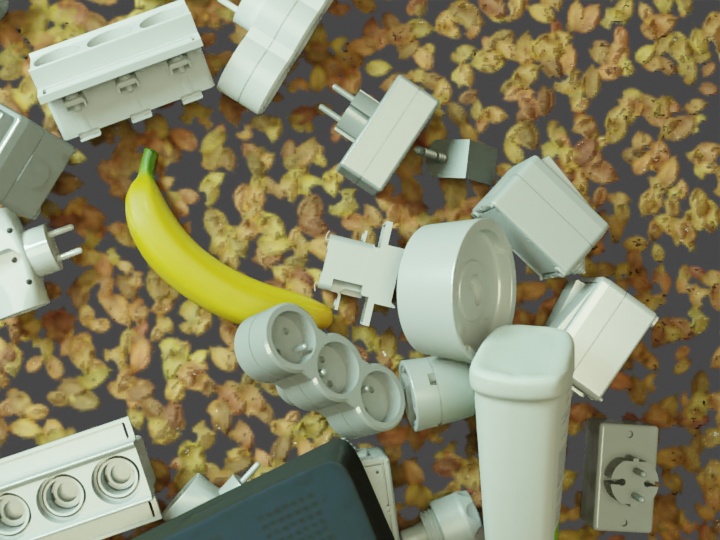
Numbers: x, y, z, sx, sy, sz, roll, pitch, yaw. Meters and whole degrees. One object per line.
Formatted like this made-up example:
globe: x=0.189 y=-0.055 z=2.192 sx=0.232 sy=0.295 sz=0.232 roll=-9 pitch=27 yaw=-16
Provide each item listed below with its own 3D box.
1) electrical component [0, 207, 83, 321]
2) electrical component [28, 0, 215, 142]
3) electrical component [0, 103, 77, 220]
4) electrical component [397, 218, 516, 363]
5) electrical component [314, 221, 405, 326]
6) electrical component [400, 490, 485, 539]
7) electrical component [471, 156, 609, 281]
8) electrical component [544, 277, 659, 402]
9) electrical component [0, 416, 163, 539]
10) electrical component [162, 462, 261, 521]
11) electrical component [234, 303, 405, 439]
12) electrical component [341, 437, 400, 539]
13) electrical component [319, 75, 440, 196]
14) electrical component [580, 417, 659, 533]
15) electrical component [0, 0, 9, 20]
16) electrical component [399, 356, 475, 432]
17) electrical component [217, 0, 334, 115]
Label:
electrical component: x=-0.249 y=-0.010 z=0.805 sx=0.079 sy=0.043 sz=0.077 roll=-20 pitch=91 yaw=-5
electrical component: x=-0.175 y=-0.147 z=0.800 sx=0.121 sy=0.078 sz=0.063 roll=-21 pitch=121 yaw=-5
electrical component: x=-0.266 y=-0.088 z=0.781 sx=0.096 sy=0.061 sz=0.061 roll=28 pitch=86 yaw=41
electrical component: x=0.067 y=0.015 z=0.806 sx=0.060 sy=0.108 sz=0.108 roll=2 pitch=89 yaw=32
electrical component: x=0.000 y=0.000 z=0.829 sx=0.064 sy=0.042 sz=0.081 roll=14 pitch=88 yaw=-3
electrical component: x=0.062 y=0.199 z=0.832 sx=0.062 sy=0.043 sz=0.043 roll=-20 pitch=91 yaw=-4
electrical component: x=0.145 y=-0.037 z=0.831 sx=0.096 sy=0.062 sz=0.061 roll=43 pitch=82 yaw=-4
electrical component: x=0.172 y=0.055 z=0.834 sx=0.061 sy=0.062 sz=0.096 roll=36 pitch=86 yaw=-4
electrical component: x=-0.216 y=0.163 z=0.796 sx=0.121 sy=0.063 sz=0.078 roll=-18 pitch=91 yaw=-5
electrical component: x=-0.096 y=0.182 z=0.816 sx=0.077 sy=0.044 sz=0.079 roll=43 pitch=86 yaw=-3
electrical component: x=-0.039 y=0.081 z=0.812 sx=0.138 sy=0.074 sz=0.052 roll=37 pitch=53 yaw=-25
electrical component: x=-0.007 y=0.173 z=0.816 sx=0.062 sy=0.061 sz=0.096 roll=-7 pitch=90 yaw=-5
electrical component: x=0.005 y=-0.113 z=0.827 sx=0.076 sy=0.047 sz=0.083 roll=34 pitch=87 yaw=-4
electrical component: x=0.206 y=0.161 z=0.829 sx=0.047 sy=0.076 sz=0.083 roll=4 pitch=89 yaw=-5
electrical component: x=-0.305 y=-0.230 z=0.794 sx=0.054 sy=0.059 sz=0.095 roll=-22 pitch=92 yaw=-5
electrical component: x=0.060 y=0.093 z=0.827 sx=0.047 sy=0.055 sz=0.055 roll=-10 pitch=90 yaw=-9
electrical component: x=-0.072 y=-0.195 z=0.818 sx=0.074 sy=0.052 sz=0.138 roll=31 pitch=87 yaw=-4
